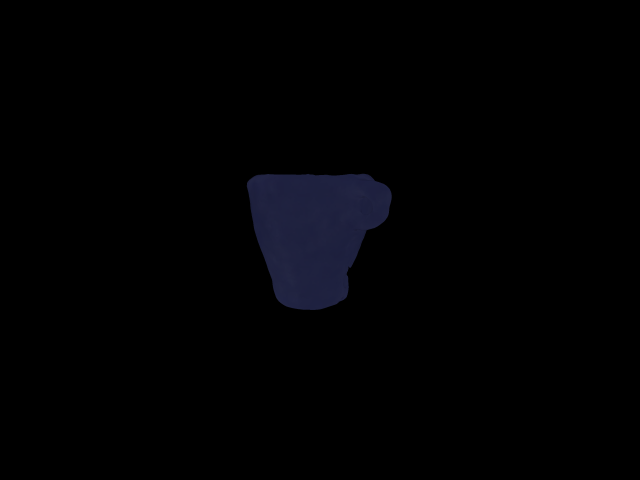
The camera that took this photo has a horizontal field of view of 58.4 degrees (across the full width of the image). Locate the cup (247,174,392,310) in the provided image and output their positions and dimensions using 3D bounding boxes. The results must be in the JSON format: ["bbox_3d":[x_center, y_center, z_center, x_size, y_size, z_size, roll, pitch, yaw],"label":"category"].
[{"bbox_3d":[0.004,0.001,0.400,0.092,0.095,0.117,-6,9,-42],"label":"cup"}]
